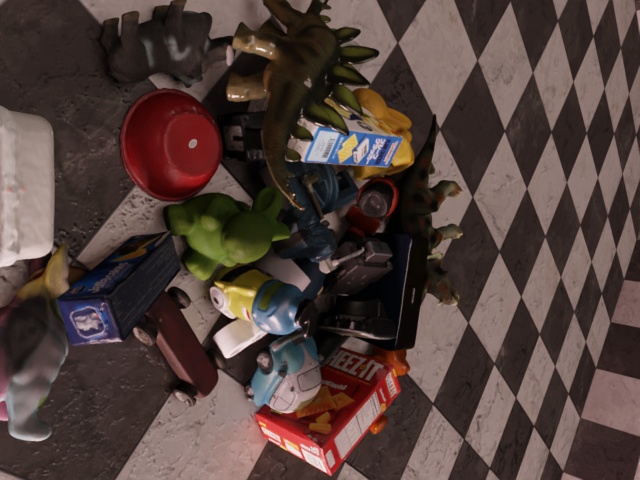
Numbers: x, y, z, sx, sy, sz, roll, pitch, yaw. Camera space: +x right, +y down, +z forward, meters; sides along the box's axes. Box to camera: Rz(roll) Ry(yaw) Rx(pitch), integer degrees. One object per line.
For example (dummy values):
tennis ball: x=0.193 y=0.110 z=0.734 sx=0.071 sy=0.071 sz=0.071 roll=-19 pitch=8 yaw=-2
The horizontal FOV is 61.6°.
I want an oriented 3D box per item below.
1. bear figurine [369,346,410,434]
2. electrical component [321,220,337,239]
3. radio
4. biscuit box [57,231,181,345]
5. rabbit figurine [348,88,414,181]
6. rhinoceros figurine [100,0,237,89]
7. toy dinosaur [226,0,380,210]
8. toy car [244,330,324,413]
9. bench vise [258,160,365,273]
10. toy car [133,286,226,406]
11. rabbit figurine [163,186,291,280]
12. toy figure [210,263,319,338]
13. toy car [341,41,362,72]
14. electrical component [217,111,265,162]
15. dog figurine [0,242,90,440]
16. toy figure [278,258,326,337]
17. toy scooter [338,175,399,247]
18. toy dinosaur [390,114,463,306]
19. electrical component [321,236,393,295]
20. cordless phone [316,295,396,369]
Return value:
bear figurine: x=0.136 y=0.284 z=1.128 sx=0.196 sy=0.132 sz=0.120 roll=-27 pitch=137 yaw=-36
electrical component: x=-0.002 y=-0.003 z=0.976 sx=0.094 sy=0.063 sz=0.021 roll=-47 pitch=127 yaw=-33
radio: x=0.134 y=0.098 z=1.088 sx=0.073 sy=0.131 sz=0.229 roll=10 pitch=88 yaw=-48
biscuit box: x=-0.237 y=0.052 z=0.660 sx=0.203 sy=0.059 sz=0.062 roll=-77 pitch=159 yaw=-69
rabbit figurine: x=0.118 y=-0.213 z=1.033 sx=0.162 sy=0.122 sz=0.173 roll=-23 pitch=86 yaw=-54
rhinoceros figurine: x=-0.195 y=-0.260 z=0.723 sx=0.190 sy=0.073 sz=0.112 roll=-28 pitch=114 yaw=-41
toy dinosaur: x=-0.027 y=-0.232 z=0.754 sx=0.105 sy=0.199 sz=0.471 roll=104 pitch=2 yaw=-55
toy car: x=-0.053 y=0.233 z=0.899 sx=0.109 sy=0.103 sz=0.161 roll=-9 pitch=136 yaw=-48
bench vise: x=0.003 y=-0.065 z=0.903 sx=0.223 sy=0.129 sz=0.240 roll=53 pitch=39 yaw=5
toy car: x=-0.207 y=0.156 z=0.791 sx=0.089 sy=0.053 sz=0.201 roll=-50 pitch=133 yaw=-36
rabbit figurine: x=-0.116 y=-0.006 z=0.760 sx=0.159 sy=0.170 sz=0.121 roll=-23 pitch=112 yaw=-30
toy figure: x=-0.085 y=0.091 z=0.819 sx=0.089 sy=0.180 sz=0.082 roll=-36 pitch=132 yaw=-52
toy car: x=0.010 y=-0.312 z=0.946 sx=0.202 sy=0.056 sz=0.073 roll=-20 pitch=110 yaw=-43
electrical component: x=-0.103 y=-0.156 z=0.804 sx=0.048 sy=0.119 sz=0.074 roll=-20 pitch=108 yaw=-38
dog figurine: x=-0.348 y=0.100 z=0.598 sx=0.191 sy=0.109 sz=0.219 roll=19 pitch=78 yaw=-44
toy figure: x=-0.037 y=0.105 z=0.961 sx=0.154 sy=0.064 sz=0.057 roll=-64 pitch=172 yaw=-12
toy scooter: x=0.101 y=-0.061 z=1.042 sx=0.135 sy=0.075 sz=0.183 roll=-49 pitch=171 yaw=-52
toy dinosaur: x=0.212 y=-0.055 z=1.168 sx=0.192 sy=0.131 sz=0.404 roll=-24 pitch=107 yaw=-43
electrical component: x=0.068 y=0.049 z=1.010 sx=0.115 sy=0.134 sz=0.058 roll=3 pitch=53 yaw=-47
cordless phone: x=0.039 y=0.190 z=0.988 sx=0.184 sy=0.147 sz=0.088 roll=-43 pitch=119 yaw=-37
